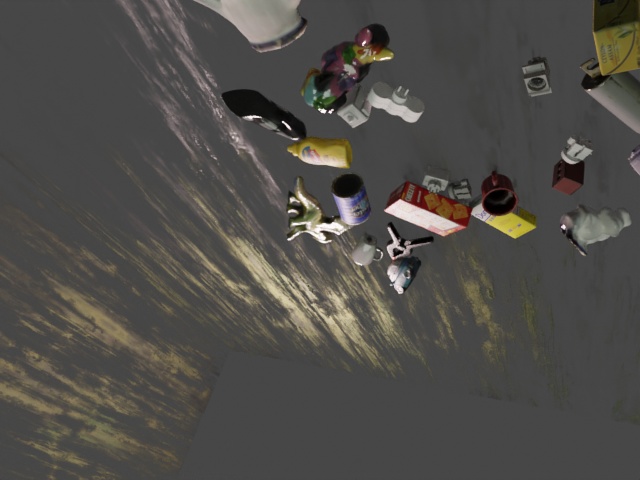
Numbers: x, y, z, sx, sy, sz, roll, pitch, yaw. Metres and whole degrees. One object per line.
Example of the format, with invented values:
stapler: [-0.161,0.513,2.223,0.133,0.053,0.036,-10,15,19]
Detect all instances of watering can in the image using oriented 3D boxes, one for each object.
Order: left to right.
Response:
watering can: [-0.172,-0.518,1.133,0.347,0.106,0.220,3,147,34]

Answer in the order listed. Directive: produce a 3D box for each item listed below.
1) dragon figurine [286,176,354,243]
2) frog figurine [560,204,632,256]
dragon figurine: [0.005,-0.090,1.780,0.243,0.125,0.402,5,154,-8]
frog figurine: [0.740,-0.048,1.392,0.158,0.125,0.136,-42,110,17]
